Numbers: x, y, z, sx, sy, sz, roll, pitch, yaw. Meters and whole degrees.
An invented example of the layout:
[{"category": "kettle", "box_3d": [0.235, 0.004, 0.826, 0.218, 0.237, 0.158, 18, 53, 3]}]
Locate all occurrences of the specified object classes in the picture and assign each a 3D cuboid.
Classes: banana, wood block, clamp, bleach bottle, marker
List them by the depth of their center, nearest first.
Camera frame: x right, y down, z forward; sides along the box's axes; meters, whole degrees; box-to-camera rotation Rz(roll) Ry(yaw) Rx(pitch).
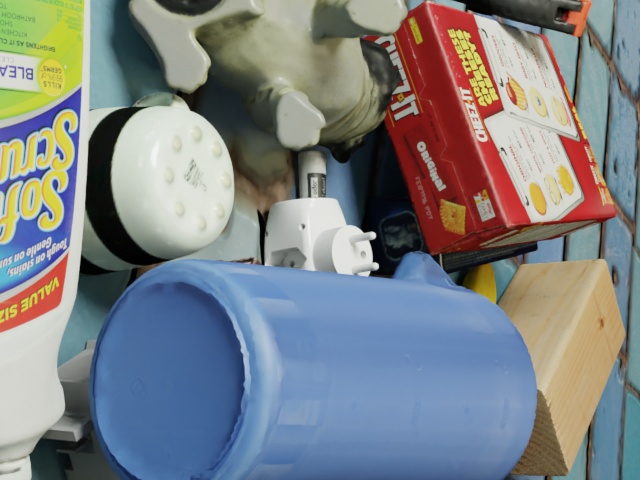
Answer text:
[{"category": "bleach bottle", "box_3d": [-0.142, -0.011, 0.468, 0.102, 0.068, 0.251, -5, 93, -57]}, {"category": "marker", "box_3d": [-0.005, 0.001, 0.717, 0.020, 0.020, 0.121, 7, 80, -57]}, {"category": "clamp", "box_3d": [0.119, -0.194, 0.821, 0.120, 0.172, 0.039, -22, 128, -46]}, {"category": "banana", "box_3d": [0.107, 0.079, 0.864, 0.197, 0.037, 0.069, -33, 114, -54]}, {"category": "wood block", "box_3d": [0.199, 0.109, 0.955, 0.205, 0.090, 0.091, -47, 124, -49]}]

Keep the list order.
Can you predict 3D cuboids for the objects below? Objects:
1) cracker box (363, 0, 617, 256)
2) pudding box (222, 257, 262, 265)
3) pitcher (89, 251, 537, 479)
[{"category": "cracker box", "box_3d": [0.130, -0.078, 0.797, 0.213, 0.072, 0.164, -5, 74, -55]}, {"category": "pudding box", "box_3d": [-0.049, 0.080, 0.618, 0.090, 0.039, 0.113, 57, 43, -37]}, {"category": "pitcher", "box_3d": [0.004, 0.087, 0.546, 0.145, 0.149, 0.242, -53, 148, 17]}]
